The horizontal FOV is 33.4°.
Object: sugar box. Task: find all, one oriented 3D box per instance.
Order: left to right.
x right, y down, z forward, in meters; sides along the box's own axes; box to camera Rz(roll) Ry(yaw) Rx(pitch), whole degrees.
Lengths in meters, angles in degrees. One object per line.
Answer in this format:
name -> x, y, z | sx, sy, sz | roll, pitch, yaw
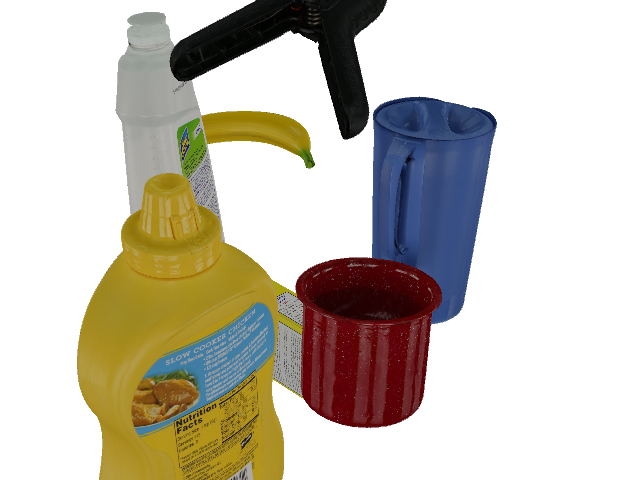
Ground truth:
sugar box -> -0.055, 0.088, 1.097 | 0.048, 0.093, 0.176 | -26, 40, -35

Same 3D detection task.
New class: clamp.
clamp -> 0.002, -0.133, 0.647 | 0.120, 0.171, 0.039 | 31, -28, 7

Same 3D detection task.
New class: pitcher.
pitcher -> 0.113, -0.027, 1.193 | 0.149, 0.243, 0.145 | -6, 28, -15

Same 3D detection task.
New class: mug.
mug -> 0.033, 0.062, 0.700 | 0.093, 0.081, 0.117 | 11, 26, 17

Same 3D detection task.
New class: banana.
banana -> -0.094, -0.130, 1.292 | 0.198, 0.037, 0.069 | 8, 40, 15

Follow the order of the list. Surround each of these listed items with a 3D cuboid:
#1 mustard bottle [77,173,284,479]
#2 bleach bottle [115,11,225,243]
mustard bottle -> -0.061, 0.057, 0.475 | 0.096, 0.192, 0.058 | -28, 43, -35
bleach bottle -> -0.118, -0.058, 0.842 | 0.068, 0.251, 0.102 | 2, 31, 9
